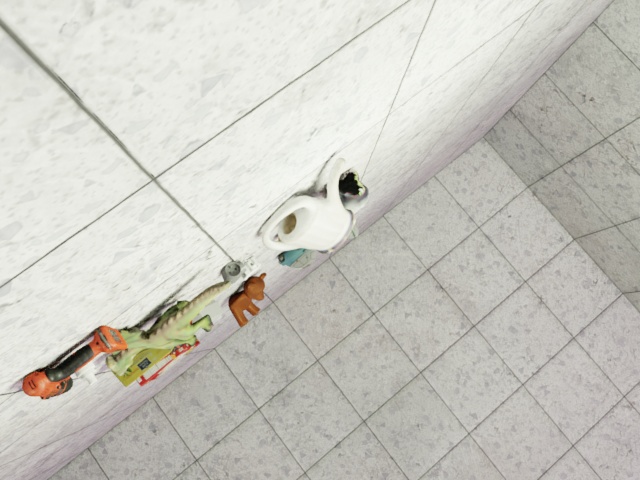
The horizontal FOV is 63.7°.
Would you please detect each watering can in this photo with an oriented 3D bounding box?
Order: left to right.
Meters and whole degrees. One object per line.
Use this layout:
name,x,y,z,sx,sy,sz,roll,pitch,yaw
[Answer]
watering can,0.004,-0.066,1.306,0.223,0.106,0.342,16,134,-43

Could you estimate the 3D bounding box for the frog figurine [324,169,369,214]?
frog figurine,0.068,-0.111,1.477,0.140,0.123,0.156,-57,171,-32

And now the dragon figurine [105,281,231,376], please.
dragon figurine,-0.403,0.223,1.260,0.245,0.123,0.403,-17,158,-51
